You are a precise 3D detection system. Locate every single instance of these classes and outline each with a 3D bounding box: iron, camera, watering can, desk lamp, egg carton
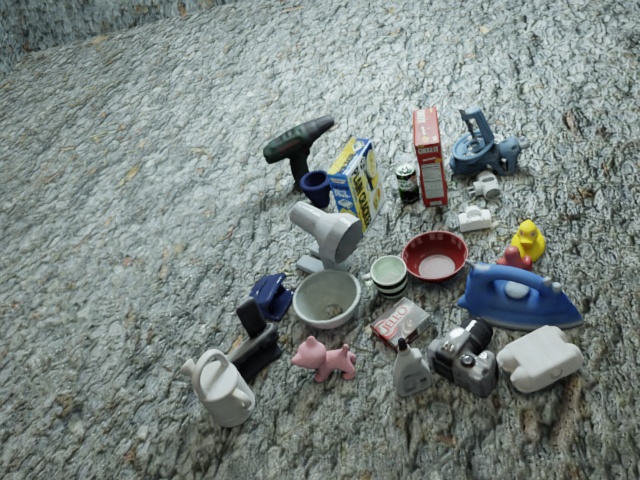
[{"bbox_3d":[0.425,0.108,1.216,0.257,0.142,0.119,9,50,27],"label":"iron"},{"bbox_3d":[0.308,0.222,1.171,0.142,0.101,0.137,26,59,38],"label":"camera"},{"bbox_3d":[-0.221,0.305,1.208,0.172,0.194,0.101,-3,45,18],"label":"watering can"},{"bbox_3d":[0.013,0.005,1.416,0.202,0.214,0.118,21,56,35],"label":"desk lamp"},{"bbox_3d":[0.435,0.238,1.133,0.150,0.069,0.107,-26,43,-7],"label":"egg carton"}]

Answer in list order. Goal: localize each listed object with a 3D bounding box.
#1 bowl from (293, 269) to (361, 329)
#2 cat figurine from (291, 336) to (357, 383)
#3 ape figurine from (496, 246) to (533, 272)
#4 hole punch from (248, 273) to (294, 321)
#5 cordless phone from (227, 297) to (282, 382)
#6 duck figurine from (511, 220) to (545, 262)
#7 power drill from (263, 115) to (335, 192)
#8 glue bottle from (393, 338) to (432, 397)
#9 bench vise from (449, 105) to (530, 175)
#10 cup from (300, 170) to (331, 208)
[{"bbox_3d":[0.023,0.152,1.364,0.167,0.075,0.167,-10,44,10],"label":"bowl"},{"bbox_3d":[0.007,0.251,1.237,0.127,0.118,0.067,-10,44,10],"label":"cat figurine"},{"bbox_3d":[0.442,0.049,1.306,0.077,0.092,0.076,7,49,26],"label":"ape figurine"},{"bbox_3d":[-0.133,0.136,1.425,0.100,0.091,0.109,9,50,27],"label":"hole punch"},{"bbox_3d":[-0.174,0.215,1.289,0.148,0.185,0.093,-41,47,-21],"label":"cordless phone"},{"bbox_3d":[0.492,-0.010,1.353,0.077,0.086,0.104,4,48,23],"label":"duck figurine"},{"bbox_3d":[-0.045,-0.253,1.703,0.229,0.209,0.075,-19,43,0],"label":"power drill"},{"bbox_3d":[0.176,0.247,1.140,0.078,0.173,0.037,-21,43,-1],"label":"glue bottle"},{"bbox_3d":[0.448,-0.280,1.546,0.207,0.220,0.121,-14,43,6],"label":"bench vise"},{"bbox_3d":[0.008,-0.140,1.653,0.117,0.095,0.092,8,50,27],"label":"cup"}]
